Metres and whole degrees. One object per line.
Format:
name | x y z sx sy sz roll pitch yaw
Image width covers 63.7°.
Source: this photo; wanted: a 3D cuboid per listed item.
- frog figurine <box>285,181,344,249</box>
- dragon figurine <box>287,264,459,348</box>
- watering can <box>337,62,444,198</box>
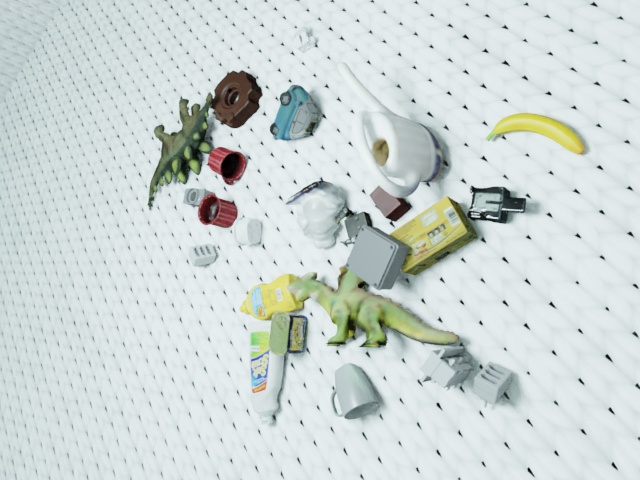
frog figurine | 0.004 -0.066 1.305 0.136 0.124 0.158 -29 99 18
dragon figurine | 0.109 0.126 1.175 0.409 0.120 0.247 -6 67 25
watering can | 0.156 -0.246 1.155 0.102 0.224 0.354 -38 58 43
